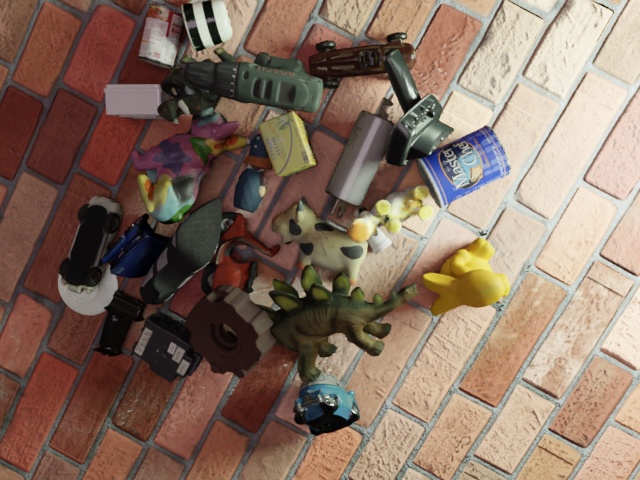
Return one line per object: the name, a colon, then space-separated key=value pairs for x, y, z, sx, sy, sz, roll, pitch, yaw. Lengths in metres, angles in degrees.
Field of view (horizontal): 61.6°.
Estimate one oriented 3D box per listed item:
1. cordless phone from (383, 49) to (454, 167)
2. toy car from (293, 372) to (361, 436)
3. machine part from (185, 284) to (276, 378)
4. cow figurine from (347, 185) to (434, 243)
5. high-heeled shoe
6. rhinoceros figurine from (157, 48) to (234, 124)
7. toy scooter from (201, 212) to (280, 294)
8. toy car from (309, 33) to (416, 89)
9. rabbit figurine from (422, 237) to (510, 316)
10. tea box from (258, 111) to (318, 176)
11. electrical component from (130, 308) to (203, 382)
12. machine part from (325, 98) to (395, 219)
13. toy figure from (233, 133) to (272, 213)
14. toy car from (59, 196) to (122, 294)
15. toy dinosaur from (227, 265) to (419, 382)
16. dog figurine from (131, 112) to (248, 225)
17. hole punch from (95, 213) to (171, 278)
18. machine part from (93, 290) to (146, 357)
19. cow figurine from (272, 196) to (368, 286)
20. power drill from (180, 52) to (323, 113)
cordless phone: x=0.148 y=-0.239 z=0.954 sx=0.089 sy=0.146 sz=0.184 roll=-9 pitch=116 yaw=47
toy car: x=0.005 y=0.317 z=1.064 sx=0.109 sy=0.161 sz=0.103 roll=-28 pitch=50 yaw=15
machine part: x=-0.173 y=0.175 z=1.019 sx=0.180 sy=0.056 sz=0.179 roll=10 pitch=114 yaw=22
cow figurine: x=0.121 y=-0.049 z=1.008 sx=0.167 sy=0.098 sz=0.068 roll=-22 pitch=101 yaw=-6
high-heeled shoe: x=-0.272 y=0.023 z=1.066 sx=0.086 sy=0.145 sz=0.248 roll=36 pitch=83 yaw=-20
rhinoceros figurine: x=-0.225 y=-0.280 z=0.994 sx=0.073 sy=0.190 sz=0.112 roll=-12 pitch=114 yaw=47
toy scooter: x=-0.154 y=0.042 z=1.065 sx=0.135 sy=0.075 sz=0.183 roll=14 pitch=93 yaw=4
toy car: x=0.079 y=-0.337 z=1.013 sx=0.202 sy=0.053 sz=0.089 roll=-3 pitch=100 yaw=4
rabbit figurine: x=0.271 y=0.074 z=0.984 sx=0.162 sy=0.173 sz=0.121 roll=-15 pitch=99 yaw=2
tea box: x=-0.054 y=-0.171 z=0.983 sx=0.068 sy=0.169 sz=0.098 roll=-19 pitch=93 yaw=7
electrical component: x=-0.304 y=0.219 z=1.092 sx=0.134 sy=0.058 sz=0.115 roll=33 pitch=117 yaw=1
machine part: x=0.077 y=-0.153 z=1.020 sx=0.079 sy=0.079 sz=0.243 roll=25 pitch=99 yaw=1
toy figure: x=-0.129 y=-0.132 z=1.051 sx=0.064 sy=0.058 sz=0.154 roll=17 pitch=93 yaw=-3
toy car: x=-0.463 y=0.010 z=1.088 sx=0.074 sy=0.056 sz=0.201 roll=18 pitch=89 yaw=3
toy dinosaur: x=-0.033 y=0.162 z=1.037 sx=0.472 sy=0.105 sz=0.198 roll=-25 pitch=104 yaw=21
dog figurine: x=-0.237 y=-0.146 z=1.026 sx=0.219 sy=0.108 sz=0.191 roll=-23 pitch=69 yaw=3
hole punch: x=-0.359 y=0.019 z=1.062 sx=0.142 sy=0.116 sz=0.092 roll=-43 pitch=99 yaw=9
machine part: x=-0.420 y=0.180 z=1.121 sx=0.084 sy=0.039 sz=0.138 roll=26 pitch=97 yaw=-4
cow figurine: x=-0.002 y=-0.003 z=1.042 sx=0.195 sy=0.085 sz=0.127 roll=20 pitch=104 yaw=5
power drill: x=-0.105 y=-0.287 z=0.951 sx=0.232 sy=0.207 sz=0.085 roll=11 pitch=108 yaw=1
